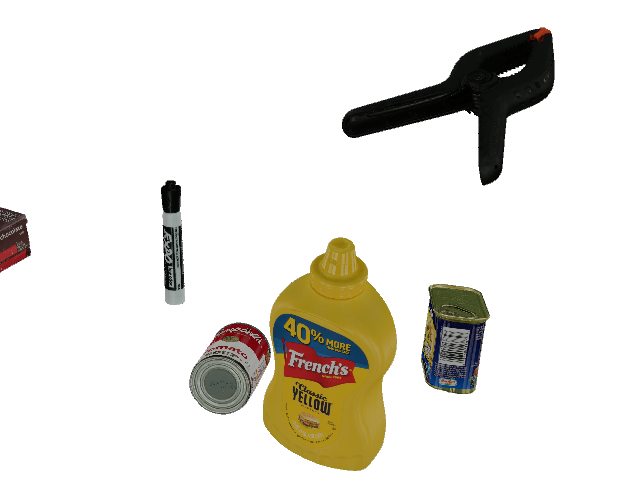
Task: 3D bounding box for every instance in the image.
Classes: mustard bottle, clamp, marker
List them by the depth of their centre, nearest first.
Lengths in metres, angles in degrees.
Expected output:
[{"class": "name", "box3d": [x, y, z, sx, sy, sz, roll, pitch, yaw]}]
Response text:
[{"class": "mustard bottle", "box3d": [0.008, 0.080, 0.790, 0.096, 0.192, 0.058, 22, 39, 22]}, {"class": "clamp", "box3d": [0.145, -0.123, 0.932, 0.209, 0.036, 0.165, -34, 43, -24]}, {"class": "marker", "box3d": [-0.138, 0.002, 0.999, 0.020, 0.121, 0.020, 1, 22, 0]}]

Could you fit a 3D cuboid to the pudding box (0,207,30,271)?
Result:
[{"class": "pudding box", "box3d": [-0.280, 0.001, 0.763, 0.114, 0.039, 0.089, 13, 30, 28]}]

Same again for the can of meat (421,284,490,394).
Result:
[{"class": "can of meat", "box3d": [0.137, 0.101, 1.107, 0.057, 0.084, 0.102, 6, 15, 0]}]

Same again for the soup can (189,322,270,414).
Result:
[{"class": "soup can", "box3d": [-0.097, 0.137, 1.152, 0.068, 0.068, 0.102, 0, 15, 9]}]
